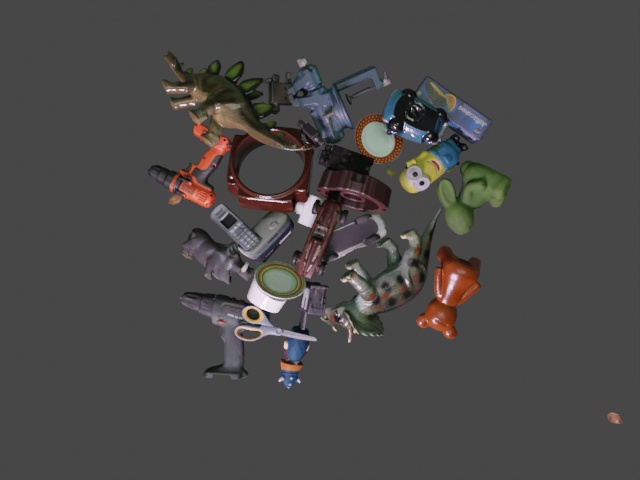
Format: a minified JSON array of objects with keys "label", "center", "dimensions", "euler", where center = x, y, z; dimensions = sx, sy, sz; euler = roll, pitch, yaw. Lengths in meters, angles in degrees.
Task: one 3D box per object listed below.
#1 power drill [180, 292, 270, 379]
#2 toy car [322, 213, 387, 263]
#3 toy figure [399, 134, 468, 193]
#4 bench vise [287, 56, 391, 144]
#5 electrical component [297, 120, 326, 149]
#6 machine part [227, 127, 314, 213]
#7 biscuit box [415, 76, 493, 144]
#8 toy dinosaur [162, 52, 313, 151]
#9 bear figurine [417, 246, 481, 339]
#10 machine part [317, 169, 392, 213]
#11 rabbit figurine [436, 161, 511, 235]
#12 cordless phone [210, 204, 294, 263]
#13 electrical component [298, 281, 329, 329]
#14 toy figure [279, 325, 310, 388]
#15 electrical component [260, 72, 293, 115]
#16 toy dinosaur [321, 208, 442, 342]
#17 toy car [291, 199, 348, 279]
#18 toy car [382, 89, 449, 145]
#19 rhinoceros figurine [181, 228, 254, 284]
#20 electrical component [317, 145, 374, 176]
[{"label":"power drill","center":[-0.249,0.242,1.365],"dimensions":[0.232,0.086,0.207],"euler":[6,84,-1]},{"label":"toy car","center":[0.069,-0.004,1.356],"dimensions":[0.202,0.056,0.073],"euler":[-24,84,5]},{"label":"toy figure","center":[0.280,-0.185,1.336],"dimensions":[0.180,0.089,0.082],"euler":[-40,76,-7]},{"label":"bench vise","center":[0.049,-0.362,1.307],"dimensions":[0.241,0.129,0.223],"euler":[-22,95,9]},{"label":"electrical component","center":[-0.019,-0.253,1.317],"dimensions":[0.021,0.063,0.094],"euler":[-43,68,-7]},{"label":"machine part","center":[-0.120,-0.175,1.316],"dimensions":[0.201,0.087,0.201],"euler":[6,73,2]},{"label":"biscuit box","center":[0.327,-0.322,1.339],"dimensions":[0.203,0.059,0.063],"euler":[35,92,0]},{"label":"toy dinosaur","center":[-0.220,-0.323,1.285],"dimensions":[0.198,0.105,0.472],"euler":[-39,70,-14]},{"label":"bear figurine","center":[0.322,0.133,1.339],"dimensions":[0.120,0.132,0.195],"euler":[19,110,2]},{"label":"machine part","center":[0.084,-0.118,1.293],"dimensions":[0.179,0.179,0.056],"euler":[16,82,1]},{"label":"rabbit figurine","center":[0.361,-0.101,1.313],"dimensions":[0.159,0.121,0.170],"euler":[33,89,7]},{"label":"cordless phone","center":[-0.170,-0.045,1.346],"dimensions":[0.184,0.088,0.146],"euler":[42,82,8]},{"label":"electrical component","center":[-0.019,0.165,1.348],"dimensions":[0.048,0.075,0.119],"euler":[8,88,-21]},{"label":"toy figure","center":[-0.066,0.297,1.367],"dimensions":[0.064,0.058,0.154],"euler":[15,96,6]},{"label":"electrical component","center":[-0.107,-0.371,1.359],"dimensions":[0.078,0.045,0.102],"euler":[-9,94,-27]},{"label":"toy dinosaur","center":[0.181,0.101,1.331],"dimensions":[0.405,0.131,0.192],"euler":[-32,103,-2]},{"label":"toy car","center":[-0.003,-0.004,1.311],"dimensions":[0.089,0.053,0.202],"euler":[24,90,7]},{"label":"toy car","center":[0.227,-0.291,1.319],"dimensions":[0.162,0.103,0.109],"euler":[23,82,-5]},{"label":"rhinoceros figurine","center":[-0.258,0.046,1.362],"dimensions":[0.190,0.073,0.112],"euler":[35,81,2]},{"label":"electrical component","center":[0.059,-0.187,1.322],"dimensions":[0.134,0.115,0.058],"euler":[19,88,1]}]
